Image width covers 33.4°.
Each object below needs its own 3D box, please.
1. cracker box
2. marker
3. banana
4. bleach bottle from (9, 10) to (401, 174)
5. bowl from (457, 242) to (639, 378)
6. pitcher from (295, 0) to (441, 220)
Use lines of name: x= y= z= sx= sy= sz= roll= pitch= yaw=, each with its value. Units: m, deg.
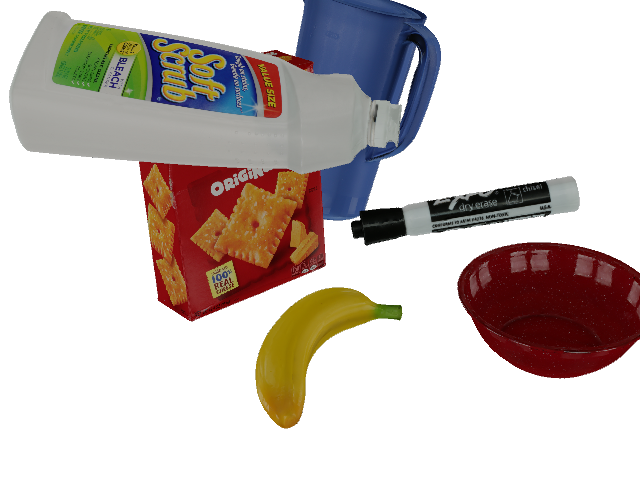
cracker box: x=-0.079 y=-0.053 z=0.992 sx=0.163 sy=0.214 sz=0.072 roll=-20 pitch=29 yaw=-33
marker: x=0.076 y=-0.015 z=0.570 sx=0.121 sy=0.020 sz=0.020 roll=-10 pitch=0 yaw=1
banana: x=-0.006 y=0.075 z=0.792 sx=0.070 sy=0.037 sz=0.197 roll=10 pitch=25 yaw=25
bleach bottle: x=-0.071 y=-0.095 z=0.715 sx=0.251 sy=0.102 sz=0.068 roll=6 pitch=-41 yaw=5
bowl: x=0.192 y=0.064 z=0.879 sx=0.162 sy=0.055 sz=0.162 roll=0 pitch=31 yaw=0
pitcher: x=0.032 y=-0.146 z=1.168 sx=0.145 sy=0.243 sz=0.149 roll=10 pitch=20 yaw=-9
